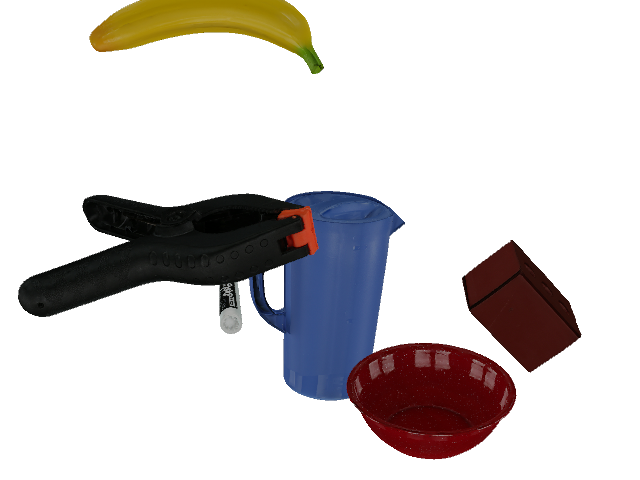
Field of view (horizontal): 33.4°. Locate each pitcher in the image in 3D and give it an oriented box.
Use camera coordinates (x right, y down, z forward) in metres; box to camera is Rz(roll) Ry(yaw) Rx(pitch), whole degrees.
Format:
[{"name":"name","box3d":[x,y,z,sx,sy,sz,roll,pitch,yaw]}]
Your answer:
[{"name":"pitcher","box3d":[0.004,0.067,1.305,0.149,0.243,0.144,14,20,27]}]

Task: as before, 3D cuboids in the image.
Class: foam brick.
[{"name":"foam brick","box3d":[0.154,0.051,0.820,0.051,0.078,0.053,-39,20,18]}]

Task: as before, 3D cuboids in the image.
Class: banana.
[{"name":"banana","box3d":[-0.093,-0.184,0.903,0.198,0.069,0.037,5,-33,0]}]

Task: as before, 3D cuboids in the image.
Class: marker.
[{"name":"marker","box3d":[-0.081,0.050,0.950,0.020,0.020,0.121,0,19,-6]}]

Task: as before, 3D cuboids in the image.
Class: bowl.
[{"name":"bowl","box3d":[0.106,0.162,1.031,0.162,0.055,0.162,-1,25,0]}]

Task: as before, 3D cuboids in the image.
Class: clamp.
[{"name":"clamp","box3d":[-0.090,0.006,0.627,0.172,0.039,0.120,-3,35,22]}]
